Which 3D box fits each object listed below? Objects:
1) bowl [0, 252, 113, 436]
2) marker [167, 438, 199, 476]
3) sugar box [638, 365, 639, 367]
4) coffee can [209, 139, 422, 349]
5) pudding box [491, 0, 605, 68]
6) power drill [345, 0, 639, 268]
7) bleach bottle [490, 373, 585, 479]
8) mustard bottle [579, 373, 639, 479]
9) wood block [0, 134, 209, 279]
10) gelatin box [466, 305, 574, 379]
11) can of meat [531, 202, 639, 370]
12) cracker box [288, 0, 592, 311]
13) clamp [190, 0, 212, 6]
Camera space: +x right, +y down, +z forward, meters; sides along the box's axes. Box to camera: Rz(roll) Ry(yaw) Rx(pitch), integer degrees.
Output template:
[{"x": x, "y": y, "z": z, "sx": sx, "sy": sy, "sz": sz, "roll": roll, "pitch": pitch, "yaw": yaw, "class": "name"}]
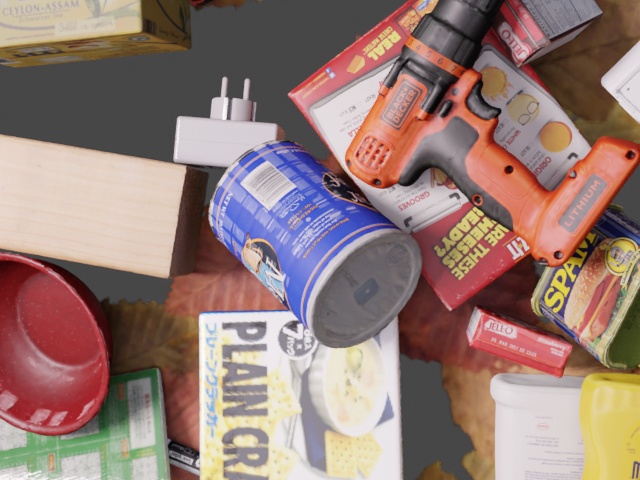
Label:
[{"x": -0.228, "y": 0.077, "z": 0.875, "sx": 0.162, "sy": 0.055, "sz": 0.162, "roll": 9, "pitch": 114, "yaw": 21, "class": "bowl"}, {"x": -0.087, "y": 0.195, "z": 0.897, "sx": 0.121, "sy": 0.020, "sz": 0.020, "roll": 22, "pitch": 93, "yaw": 5, "class": "marker"}, {"x": 0.278, "y": 0.014, "z": 0.818, "sx": 0.048, "sy": 0.093, "sz": 0.176, "roll": 9, "pitch": 92, "yaw": -6, "class": "sugar box"}, {"x": -0.005, "y": 0.001, "z": 0.814, "sx": 0.103, "sy": 0.102, "sz": 0.140, "roll": -51, "pitch": 52, "yaw": 4, "class": "coffee can"}, {"x": 0.162, "y": -0.189, "z": 0.821, "sx": 0.039, "sy": 0.113, "sz": 0.090, "roll": -35, "pitch": 87, "yaw": 43, "class": "pudding box"}, {"x": 0.132, "y": -0.084, "z": 0.763, "sx": 0.188, "sy": 0.057, "sz": 0.184, "roll": 35, "pitch": 107, "yaw": 14, "class": "power drill"}, {"x": 0.182, "y": 0.236, "z": 0.849, "sx": 0.102, "sy": 0.068, "sz": 0.251, "roll": 3, "pitch": 93, "yaw": 5, "class": "bleach bottle"}, {"x": 0.235, "y": 0.198, "z": 0.788, "sx": 0.096, "sy": 0.058, "sz": 0.191, "roll": 5, "pitch": 94, "yaw": -4, "class": "mustard bottle"}, {"x": -0.205, "y": -0.031, "z": 0.871, "sx": 0.206, "sy": 0.091, "sz": 0.090, "roll": 10, "pitch": 92, "yaw": 5, "class": "wood block"}, {"x": 0.154, "y": 0.078, "z": 0.835, "sx": 0.073, "sy": 0.089, "sz": 0.030, "roll": 20, "pitch": 92, "yaw": 5, "class": "gelatin box"}, {"x": 0.216, "y": 0.034, "z": 0.789, "sx": 0.057, "sy": 0.084, "sz": 0.102, "roll": 9, "pitch": 112, "yaw": -33, "class": "can of meat"}, {"x": 0.104, "y": -0.078, "z": 0.848, "sx": 0.164, "sy": 0.072, "sz": 0.214, "roll": -37, "pitch": 88, "yaw": 6, "class": "cracker box"}, {"x": -0.061, "y": -0.292, "z": 0.878, "sx": 0.164, "sy": 0.036, "sz": 0.210, "roll": 41, "pitch": 97, "yaw": 4, "class": "clamp"}]
